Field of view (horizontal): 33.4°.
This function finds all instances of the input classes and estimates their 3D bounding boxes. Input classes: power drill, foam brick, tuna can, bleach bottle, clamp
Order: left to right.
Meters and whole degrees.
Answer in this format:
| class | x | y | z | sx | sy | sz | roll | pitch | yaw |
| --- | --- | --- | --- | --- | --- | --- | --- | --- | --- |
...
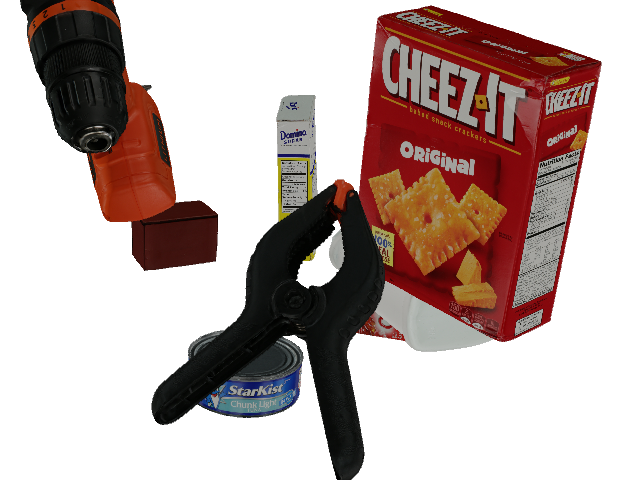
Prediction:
| class | x | y | z | sx | sy | sz | roll | pitch | yaw |
| --- | --- | --- | --- | --- | --- | --- | --- | --- | --- |
| power drill | -0.136 | -0.091 | 0.668 | 0.057 | 0.184 | 0.187 | -13 | -31 | -4 |
| foam brick | -0.148 | -0.006 | 1.082 | 0.078 | 0.051 | 0.053 | -7 | 22 | -22 |
| tuna can | -0.057 | 0.098 | 0.796 | 0.086 | 0.034 | 0.086 | 4 | 18 | -2 |
| clamp | -0.004 | 0.049 | 0.591 | 0.120 | 0.171 | 0.039 | 25 | -18 | 15 |
| bleach bottle | 0.069 | 0.032 | 1.016 | 0.102 | 0.068 | 0.251 | -4 | 15 | -24 |

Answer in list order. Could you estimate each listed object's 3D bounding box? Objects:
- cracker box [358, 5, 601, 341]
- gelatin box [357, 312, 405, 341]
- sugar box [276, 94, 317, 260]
| class | x | y | z | sx | sy | sz | roll | pitch | yaw |
| --- | --- | --- | --- | --- | --- | --- | --- | --- | --- |
| cracker box | 0.109 | -0.052 | 0.813 | 0.071 | 0.214 | 0.164 | -20 | 36 | -39 |
| gelatin box | 0.074 | 0.077 | 1.332 | 0.073 | 0.089 | 0.030 | 7 | 30 | 23 |
| sugar box | -0.027 | -0.073 | 1.245 | 0.048 | 0.176 | 0.093 | -1 | 25 | 4 |
